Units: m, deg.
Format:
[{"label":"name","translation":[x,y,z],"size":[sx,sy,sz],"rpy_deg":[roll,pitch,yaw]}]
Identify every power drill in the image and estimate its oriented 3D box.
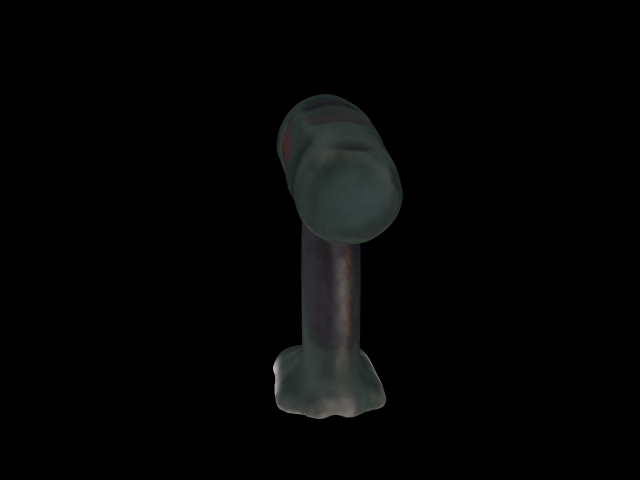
[{"label":"power drill","translation":[0.004,0.001,0.400],"size":[0.075,0.208,0.229],"rpy_deg":[-1,9,-7]}]
